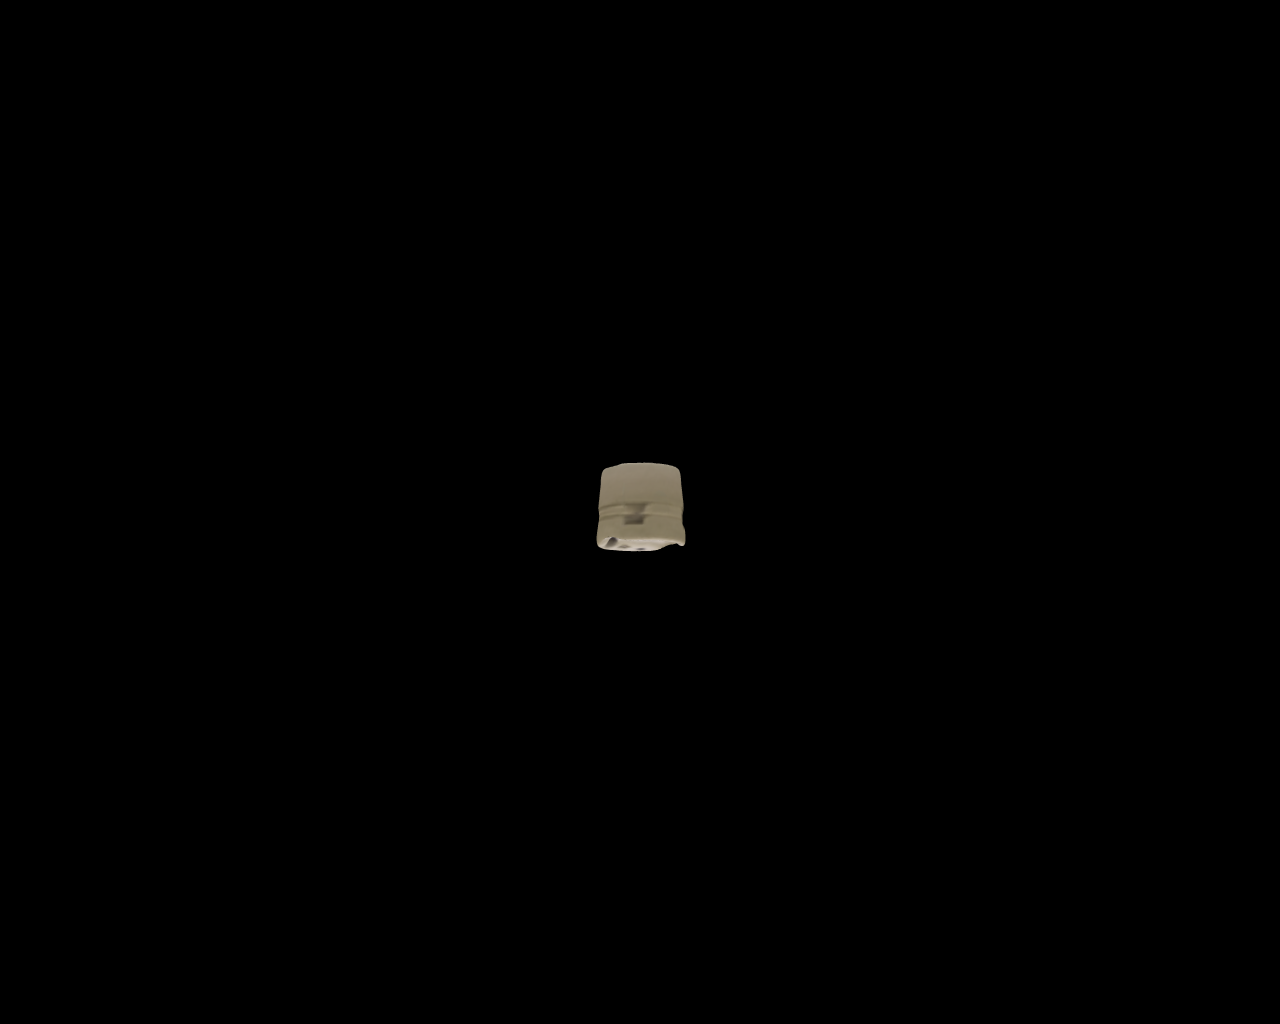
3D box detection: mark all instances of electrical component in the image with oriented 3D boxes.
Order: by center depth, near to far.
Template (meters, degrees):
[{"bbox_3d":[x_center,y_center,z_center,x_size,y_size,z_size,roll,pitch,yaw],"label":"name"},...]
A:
[{"bbox_3d":[0.001,-0.003,0.650,0.055,0.047,0.055,0,-10,0],"label":"electrical component"}]
